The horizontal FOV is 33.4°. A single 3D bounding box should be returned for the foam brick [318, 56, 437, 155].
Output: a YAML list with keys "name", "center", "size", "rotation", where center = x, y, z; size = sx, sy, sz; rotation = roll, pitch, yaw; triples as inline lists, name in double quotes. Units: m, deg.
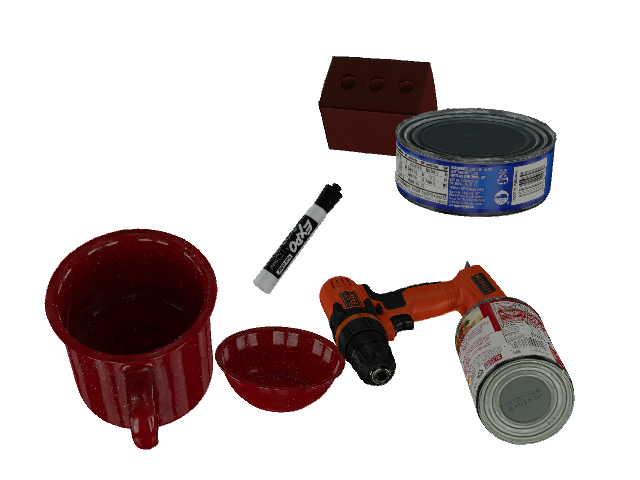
- name: "foam brick"
  center: [0.044, -0.100, 0.803]
  size: [0.078, 0.053, 0.051]
  rotation: [6, -35, 14]

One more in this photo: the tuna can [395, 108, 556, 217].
- name: "tuna can"
  center: [0.083, -0.043, 0.580]
  size: [0.086, 0.034, 0.086]
  rotation: [0, 24, 0]

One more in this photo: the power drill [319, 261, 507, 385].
- name: "power drill"
  center: [0.104, 0.084, 1.128]
  size: [0.187, 0.057, 0.184]
  rotation: [-6, 28, -12]

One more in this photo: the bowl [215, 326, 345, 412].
- name: "bowl"
  center: [-0.051, 0.167, 1.329]
  size: [0.162, 0.055, 0.162]
  rotation: [3, 22, -2]

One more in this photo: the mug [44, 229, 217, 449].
- name: "mug"
  center: [-0.101, 0.063, 0.602]
  size: [0.093, 0.117, 0.081]
  rotation: [-8, -40, -9]

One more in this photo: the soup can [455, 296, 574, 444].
- name: "soup can"
  center: [0.136, 0.090, 0.755]
  size: [0.068, 0.068, 0.102]
  rotation: [0, 20, -1]

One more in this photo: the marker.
- name: "marker"
  center: [-0.019, -0.004, 0.979]
  size: [0.020, 0.121, 0.020]
  rotation: [34, -14, 10]
